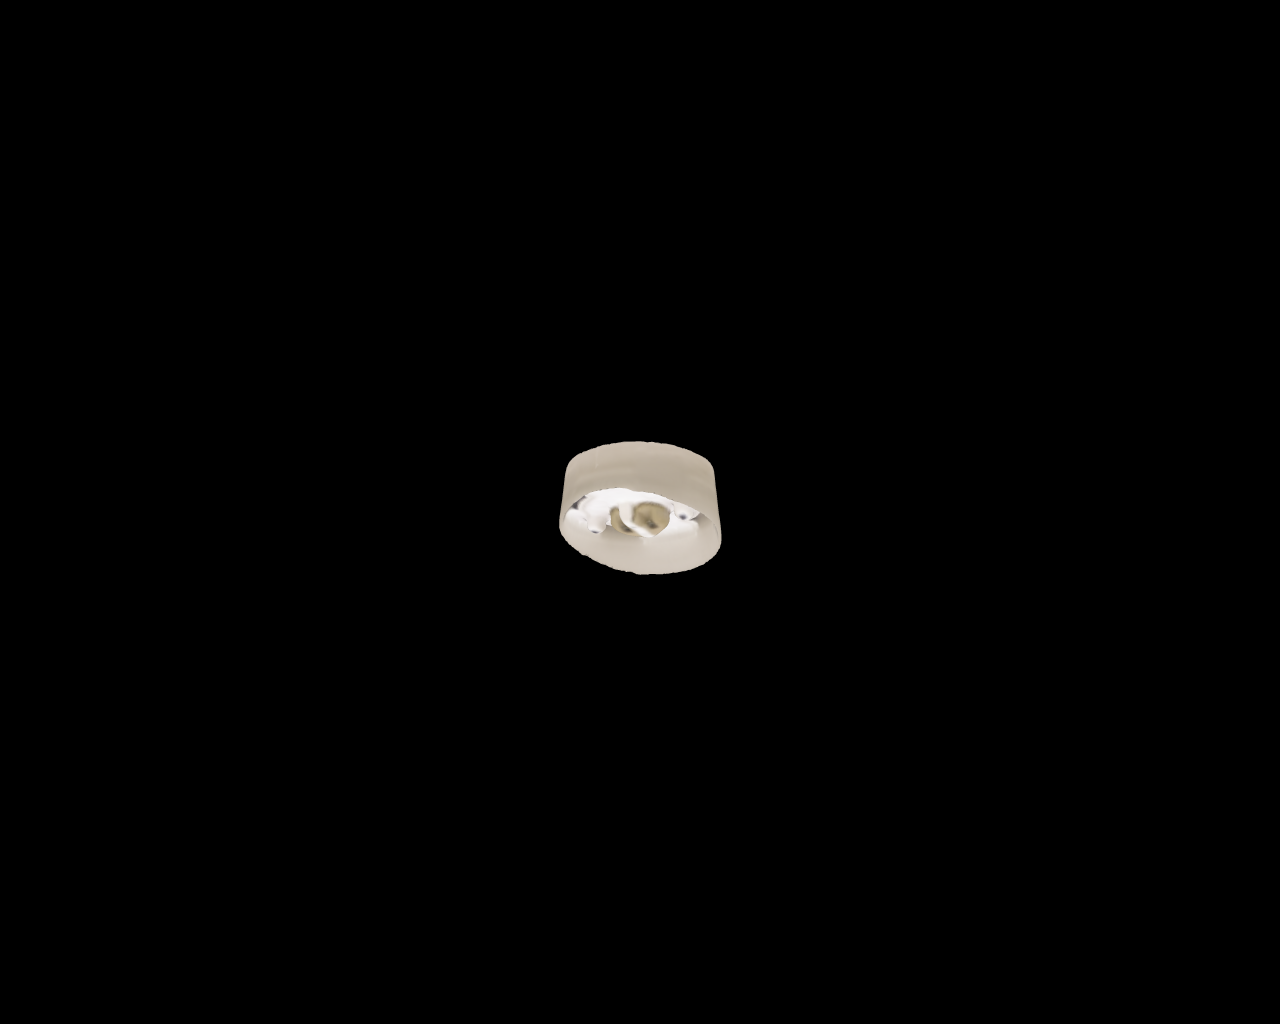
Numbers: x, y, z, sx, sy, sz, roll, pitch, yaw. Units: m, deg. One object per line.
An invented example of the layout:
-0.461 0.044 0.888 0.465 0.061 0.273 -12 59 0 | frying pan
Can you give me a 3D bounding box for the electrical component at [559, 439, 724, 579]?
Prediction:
0.001 -0.003 0.650 0.099 0.064 0.099 0 -19 0 | electrical component
